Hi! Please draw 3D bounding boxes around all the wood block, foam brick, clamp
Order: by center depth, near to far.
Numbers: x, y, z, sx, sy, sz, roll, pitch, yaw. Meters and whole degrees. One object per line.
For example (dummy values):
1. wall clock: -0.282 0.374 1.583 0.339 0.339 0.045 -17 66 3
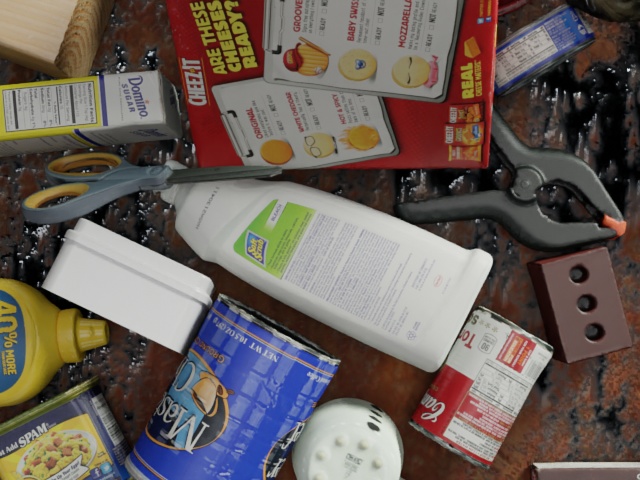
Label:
1. wood block: -0.267 -0.196 0.798 0.206 0.090 0.091 19 88 2
2. foam brick: 0.194 0.048 0.799 0.053 0.051 0.078 -15 87 0
3. clamp: 0.152 -0.051 0.811 0.171 0.039 0.120 16 91 2

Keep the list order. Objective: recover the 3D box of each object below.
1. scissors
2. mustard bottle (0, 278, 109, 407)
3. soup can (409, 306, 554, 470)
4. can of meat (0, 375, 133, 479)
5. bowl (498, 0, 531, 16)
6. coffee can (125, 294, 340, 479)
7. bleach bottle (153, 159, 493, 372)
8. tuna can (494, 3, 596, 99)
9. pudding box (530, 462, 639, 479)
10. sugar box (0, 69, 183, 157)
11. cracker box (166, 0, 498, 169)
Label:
1. scissors: -0.132 -0.035 0.762 0.202 0.096 0.016 8 128 34
2. mustard bottle: -0.255 0.079 0.802 0.191 0.058 0.096 -5 81 0
3. soup can: 0.120 0.109 0.790 0.068 0.068 0.102 30 88 2
4. can of meat: -0.195 0.162 0.799 0.102 0.057 0.084 -27 90 0
5. bowl: 0.118 -0.253 0.810 0.162 0.055 0.162 0 88 1
6. coffee can: -0.063 0.124 0.775 0.103 0.103 0.140 29 88 2
7. bleach bottle: -0.005 0.001 0.800 0.251 0.068 0.102 27 85 5
8. tuna can: 0.159 -0.140 0.790 0.086 0.086 0.034 -30 90 0
9. pudding box: 0.216 0.213 0.798 0.113 0.039 0.090 -2 88 1
10. sugar box: -0.196 -0.091 0.791 0.176 0.093 0.048 -8 89 0
11. cracker box: 0.013 -0.131 0.739 0.214 0.164 0.072 1 44 7
